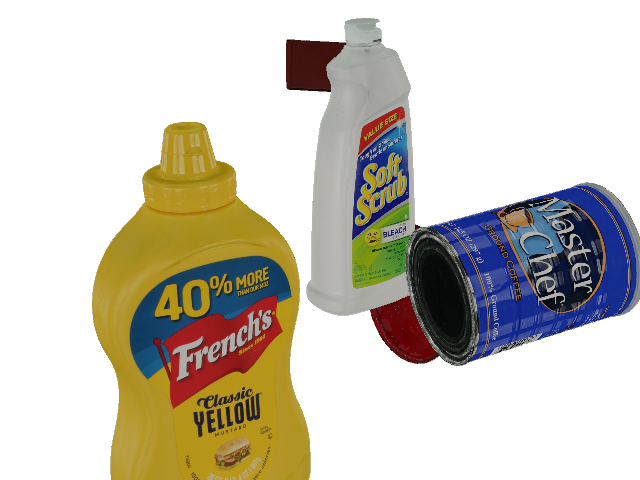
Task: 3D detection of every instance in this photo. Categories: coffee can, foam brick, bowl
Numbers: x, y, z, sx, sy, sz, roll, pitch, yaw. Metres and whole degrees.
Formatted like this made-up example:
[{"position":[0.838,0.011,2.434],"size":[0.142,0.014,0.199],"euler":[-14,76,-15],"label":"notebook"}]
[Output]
[{"position":[0.147,0.023,0.778],"size":[0.140,0.103,0.103],"euler":[-15,5,-18],"label":"coffee can"},{"position":[0.004,-0.179,1.097],"size":[0.078,0.051,0.053],"euler":[2,11,-6],"label":"foam brick"},{"position":[0.124,0.056,1.196],"size":[0.055,0.162,0.161],"euler":[-12,-8,43],"label":"bowl"}]

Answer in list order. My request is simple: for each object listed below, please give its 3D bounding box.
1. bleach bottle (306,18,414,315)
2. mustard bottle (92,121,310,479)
[{"position":[0.034,-0.066,0.939],"size":[0.102,0.251,0.068],"euler":[-15,24,-31],"label":"bleach bottle"},{"position":[-0.055,0.040,0.492],"size":[0.096,0.192,0.058],"euler":[-13,23,-26],"label":"mustard bottle"}]
